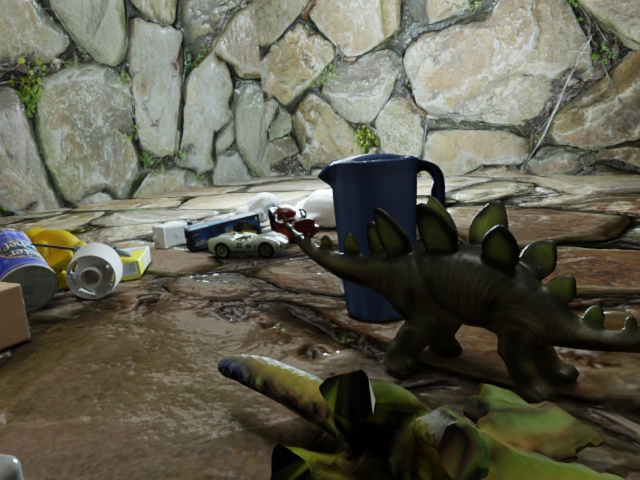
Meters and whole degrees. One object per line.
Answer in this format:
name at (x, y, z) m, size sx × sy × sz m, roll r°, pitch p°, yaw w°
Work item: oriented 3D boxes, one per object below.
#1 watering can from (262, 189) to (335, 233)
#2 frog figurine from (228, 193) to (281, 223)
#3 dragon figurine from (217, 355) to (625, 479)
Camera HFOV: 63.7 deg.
watering can at (0.005, -0.076, 1.510) m, size 0.224 × 0.102 × 0.353 m, roll 6°, pitch 30°, yaw 36°
frog figurine at (-0.205, -0.090, 1.599) m, size 0.159 × 0.120 × 0.140 m, roll 4°, pitch 27°, yaw -16°
dragon figurine at (0.097, 0.156, 0.418) m, size 0.242 × 0.122 × 0.412 m, roll 9°, pitch 5°, yaw -33°
